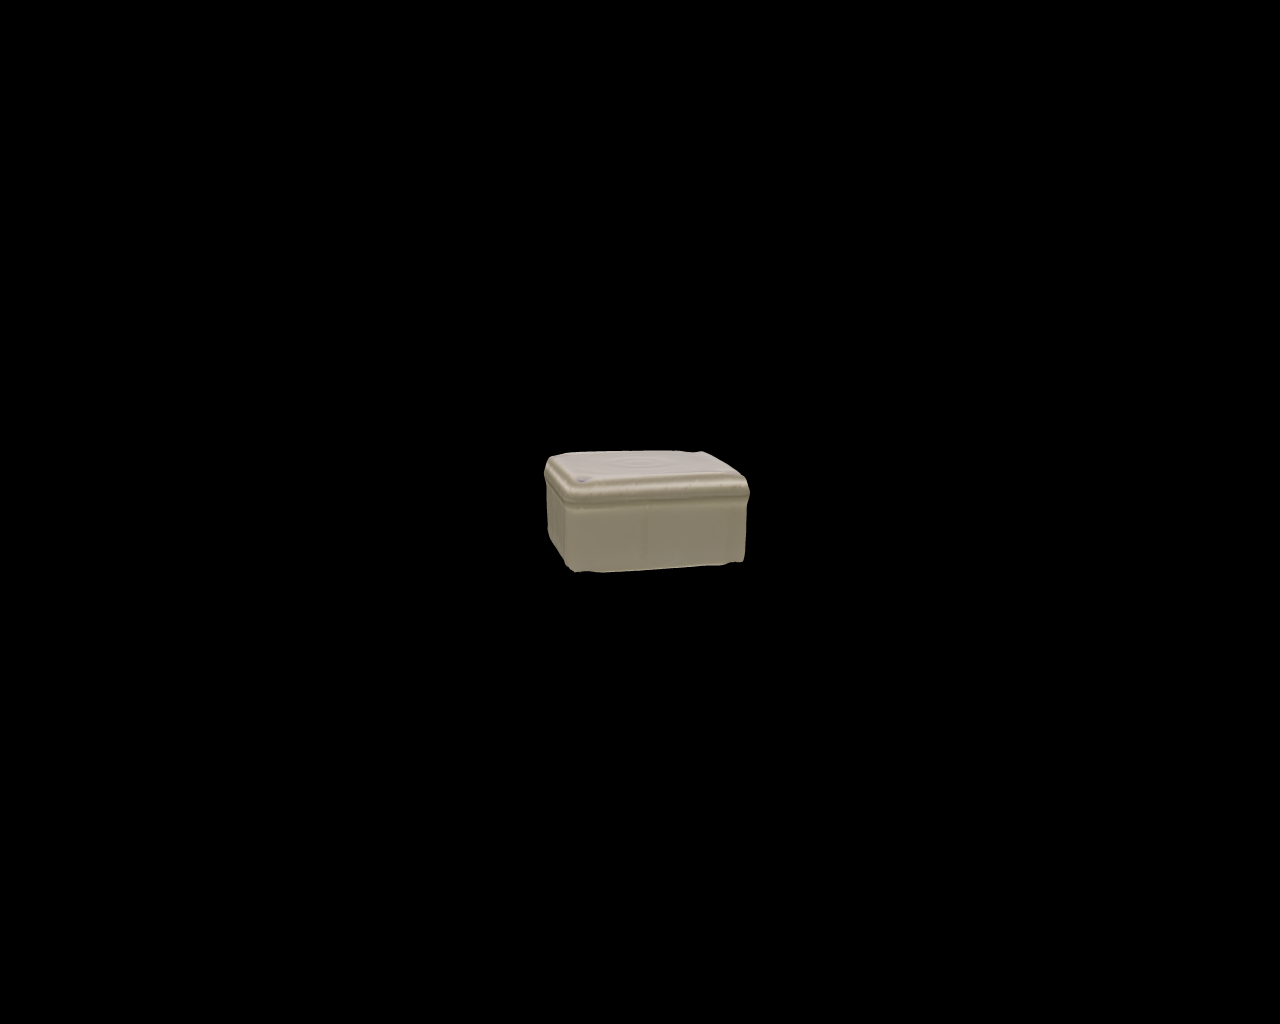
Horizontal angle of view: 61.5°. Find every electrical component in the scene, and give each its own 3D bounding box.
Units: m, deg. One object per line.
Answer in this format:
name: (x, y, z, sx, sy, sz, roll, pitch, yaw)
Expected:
electrical component: (0.001, -0.003, 0.650, 0.109, 0.056, 0.109, -2, 12, -11)
